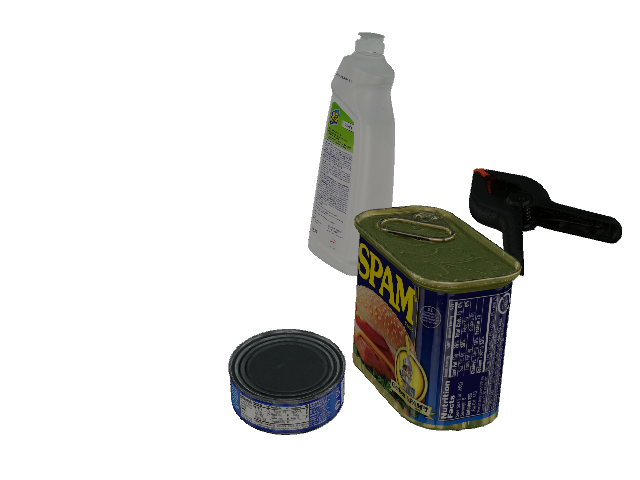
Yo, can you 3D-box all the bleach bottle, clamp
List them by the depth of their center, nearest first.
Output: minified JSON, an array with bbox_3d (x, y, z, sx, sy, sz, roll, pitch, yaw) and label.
[{"bbox_3d":[0.208,-0.027,1.038,0.120,0.039,0.171,-8,34,-13],"label":"clamp"},{"bbox_3d":[0.043,-0.095,1.152,0.067,0.251,0.103,-7,24,-34],"label":"bleach bottle"}]

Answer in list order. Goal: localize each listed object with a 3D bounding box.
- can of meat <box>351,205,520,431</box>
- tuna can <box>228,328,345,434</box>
[{"bbox_3d":[0.055,0.038,0.550,0.057,0.084,0.102,-6,23,-20],"label":"can of meat"},{"bbox_3d":[-0.024,0.103,0.784,0.086,0.034,0.086,0,31,0],"label":"tuna can"}]
